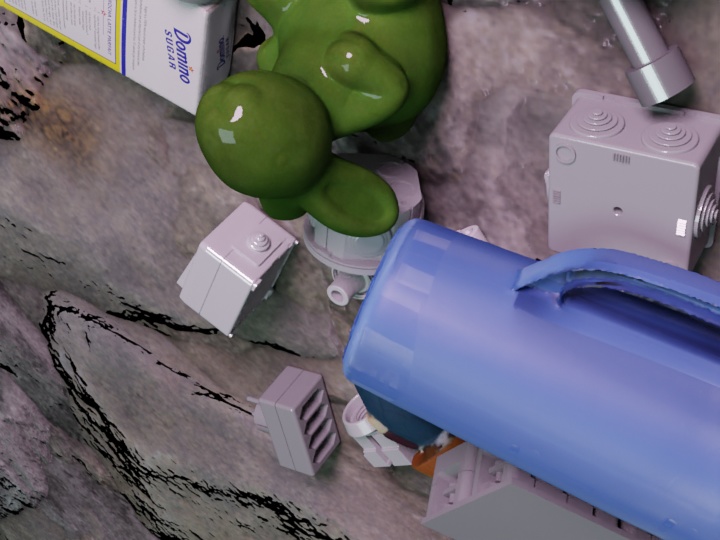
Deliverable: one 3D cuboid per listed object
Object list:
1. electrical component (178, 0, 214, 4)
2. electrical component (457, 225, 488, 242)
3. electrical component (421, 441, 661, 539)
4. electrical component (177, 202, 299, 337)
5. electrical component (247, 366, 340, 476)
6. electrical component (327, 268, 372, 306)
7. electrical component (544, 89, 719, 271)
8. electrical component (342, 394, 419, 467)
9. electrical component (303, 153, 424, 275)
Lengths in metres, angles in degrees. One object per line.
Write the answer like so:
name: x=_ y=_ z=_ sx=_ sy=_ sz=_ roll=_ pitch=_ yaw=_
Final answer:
electrical component: x=-0.100 y=-0.202 z=0.661 sx=0.078 sy=0.058 sz=0.057 roll=40 pitch=138 yaw=1
electrical component: x=0.079 y=0.003 z=0.720 sx=0.044 sy=0.044 sz=0.065 roll=-21 pitch=106 yaw=48
electrical component: x=0.153 y=0.172 z=0.757 sx=0.186 sy=0.060 sz=0.105 roll=28 pitch=143 yaw=-18
electrical component: x=-0.096 y=-0.006 z=0.836 sx=0.061 sy=0.061 sz=0.096 roll=37 pitch=141 yaw=5
electrical component: x=-0.068 y=0.128 z=0.949 sx=0.076 sy=0.047 sz=0.083 roll=12 pitch=132 yaw=31
electrical component: x=0.000 y=0.000 z=0.763 sx=0.048 sy=0.062 sz=0.048 roll=22 pitch=137 yaw=22
electrical component: x=0.153 y=-0.046 z=0.607 sx=0.100 sy=0.048 sz=0.099 roll=17 pitch=135 yaw=27
electrical component: x=0.018 y=0.129 z=0.882 sx=0.066 sy=0.048 sz=0.055 roll=-14 pitch=124 yaw=45
electrical component: x=0.003 y=-0.038 z=0.712 sx=0.080 sy=0.080 sz=0.051 roll=24 pitch=133 yaw=20
